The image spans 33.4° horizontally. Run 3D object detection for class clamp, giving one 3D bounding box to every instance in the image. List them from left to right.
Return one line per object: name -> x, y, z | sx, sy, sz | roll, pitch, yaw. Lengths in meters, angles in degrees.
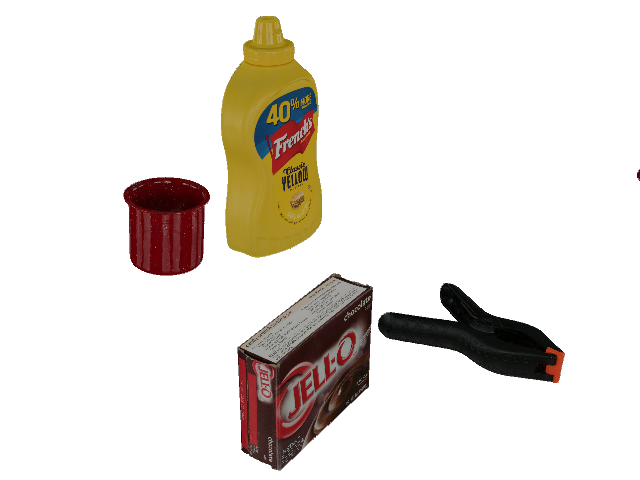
clamp -> 0.153, 0.085, 1.007 | 0.172, 0.039, 0.120 | 20, 32, 25

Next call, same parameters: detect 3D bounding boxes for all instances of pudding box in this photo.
pudding box -> -0.009, 0.087, 0.729 | 0.039, 0.090, 0.113 | 20, 37, 27

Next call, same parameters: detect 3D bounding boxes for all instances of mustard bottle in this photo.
mustard bottle -> -0.040, -0.089, 0.880 | 0.058, 0.192, 0.096 | 19, 32, 36

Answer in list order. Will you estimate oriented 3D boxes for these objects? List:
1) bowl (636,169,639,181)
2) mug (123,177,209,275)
bowl -> 0.381, -0.033, 1.009 | 0.162, 0.055, 0.162 | -1, 20, 0
mug -> -0.176, -0.019, 1.180 | 0.093, 0.081, 0.117 | -16, 33, -34
